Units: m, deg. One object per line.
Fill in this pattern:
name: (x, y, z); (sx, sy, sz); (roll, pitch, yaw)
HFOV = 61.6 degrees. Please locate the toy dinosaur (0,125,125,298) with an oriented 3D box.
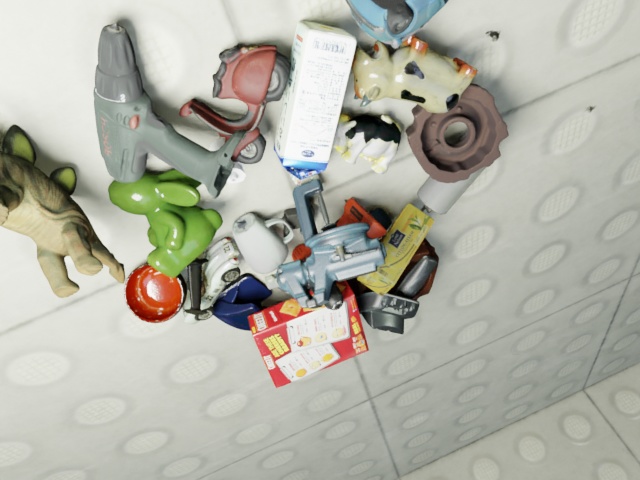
toy dinosaur: (-0.414, -0.064, 0.677); (0.105, 0.199, 0.470); (-33, 141, 8)

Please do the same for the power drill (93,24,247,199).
power drill: (-0.210, -0.152, 0.734); (0.207, 0.086, 0.232); (20, 134, -9)

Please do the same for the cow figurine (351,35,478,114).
cow figurine: (0.136, -0.257, 0.855); (0.195, 0.086, 0.127); (16, 114, -20)

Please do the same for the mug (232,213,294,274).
mug: (-0.108, -0.003, 1.008); (0.109, 0.081, 0.107); (-30, 134, 7)

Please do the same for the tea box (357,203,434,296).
tea box: (0.153, 0.020, 1.093); (0.169, 0.068, 0.098); (-55, 176, -23)

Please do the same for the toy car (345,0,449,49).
toy car: (0.113, -0.336, 0.763); (0.162, 0.109, 0.103); (-33, 165, -10)

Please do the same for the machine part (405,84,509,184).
machine part: (0.243, -0.192, 0.965); (0.179, 0.056, 0.179); (-1, 116, -2)

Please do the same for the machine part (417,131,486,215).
machine part: (0.274, -0.136, 1.076); (0.079, 0.079, 0.243); (11, 127, -37)

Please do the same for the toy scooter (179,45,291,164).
toy scooter: (-0.127, -0.205, 0.781); (0.135, 0.075, 0.183); (17, 117, -13)

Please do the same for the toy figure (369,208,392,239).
toy figure: (0.083, -0.002, 1.130); (0.154, 0.064, 0.058); (-43, 177, 25)

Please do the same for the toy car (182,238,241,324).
toy car: (-0.215, 0.082, 1.043); (0.056, 0.074, 0.201); (12, 127, -38)

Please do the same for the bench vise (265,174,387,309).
bench vise: (-0.005, -0.004, 0.964); (0.224, 0.240, 0.128); (-18, 169, 18)

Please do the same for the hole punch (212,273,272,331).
hole punch: (-0.161, 0.148, 1.138); (0.116, 0.092, 0.142); (-31, 144, 11)

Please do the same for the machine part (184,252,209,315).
machine part: (-0.225, 0.068, 0.973); (0.039, 0.084, 0.138); (0, 94, -2)

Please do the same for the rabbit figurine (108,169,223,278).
rabbit figurine: (-0.250, -0.045, 0.858); (0.159, 0.121, 0.170); (-32, 126, 17)

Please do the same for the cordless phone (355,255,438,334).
cordless phone: (0.172, 0.105, 1.161); (0.146, 0.089, 0.184); (19, 111, -40)

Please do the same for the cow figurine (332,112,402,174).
cow figurine: (0.068, -0.180, 0.920); (0.167, 0.068, 0.098); (12, 122, -41)

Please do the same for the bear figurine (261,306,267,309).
bear figurine: (-0.033, 0.155, 1.191); (0.132, 0.120, 0.196); (21, 119, -38)

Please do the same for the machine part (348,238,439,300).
machine part: (0.161, 0.079, 1.240); (0.201, 0.087, 0.201); (-14, 140, -14)

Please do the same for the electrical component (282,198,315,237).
electrical component: (-0.044, -0.043, 1.044); (0.063, 0.021, 0.094); (-10, 140, -19)
